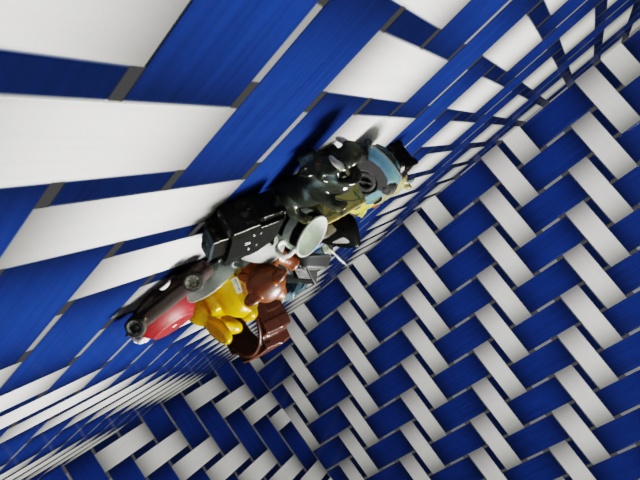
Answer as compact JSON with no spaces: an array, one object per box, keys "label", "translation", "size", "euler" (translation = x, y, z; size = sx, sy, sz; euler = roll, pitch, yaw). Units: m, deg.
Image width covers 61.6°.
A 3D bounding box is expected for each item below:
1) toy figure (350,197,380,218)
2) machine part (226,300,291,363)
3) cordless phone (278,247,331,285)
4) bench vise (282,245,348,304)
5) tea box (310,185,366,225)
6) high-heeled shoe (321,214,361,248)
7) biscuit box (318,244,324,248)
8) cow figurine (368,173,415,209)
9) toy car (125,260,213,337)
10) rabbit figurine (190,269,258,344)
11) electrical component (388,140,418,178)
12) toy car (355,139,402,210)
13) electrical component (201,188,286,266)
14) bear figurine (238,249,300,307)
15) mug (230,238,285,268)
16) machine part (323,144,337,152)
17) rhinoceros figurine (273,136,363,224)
[{"label":"toy figure","translation":[0.093,-0.111,1.271],"size":[0.089,0.082,0.180],"euler":[-8,159,-45]},{"label":"machine part","translation":[-0.179,0.191,1.342],"size":[0.087,0.201,0.201],"euler":[-21,169,-42]},{"label":"cordless phone","translation":[-0.021,0.016,1.319],"size":[0.147,0.088,0.184],"euler":[-2,-140,46]},{"label":"bench vise","translation":[-0.061,0.095,1.497],"size":[0.224,0.128,0.241],"euler":[-17,-153,28]},{"label":"tea box","translation":[-0.004,-0.059,1.062],"size":[0.170,0.068,0.098],"euler":[-27,-176,44]},{"label":"high-heeled shoe","translation":[-0.002,-0.004,1.215],"size":[0.086,0.145,0.248],"euler":[-30,171,-37]},{"label":"biscuit box","translation":[-0.070,0.028,1.406],"size":[0.203,0.063,0.059],"euler":[-33,172,-22]},{"label":"cow figurine","translation":[0.164,-0.140,1.402],"size":[0.127,0.085,0.195],"euler":[-35,173,32]},{"label":"toy car","translation":[-0.284,0.107,0.996],"size":[0.202,0.053,0.089],"euler":[-36,-168,6]},{"label":"rabbit figurine","translation":[-0.226,0.147,1.211],"size":[0.173,0.162,0.122],"euler":[-22,-171,18]},{"label":"electrical component","translation":[0.168,-0.169,1.271],"size":[0.048,0.075,0.119],"euler":[-29,165,-38]},{"label":"toy car","translation":[0.098,-0.137,1.087],"size":[0.162,0.109,0.103],"euler":[-33,-166,43]},{"label":"electrical component","translation":[-0.130,-0.016,0.885],"size":[0.134,0.058,0.114],"euler":[-24,159,-27]},{"label":"bear figurine","translation":[-0.101,0.078,1.119],"size":[0.120,0.131,0.196],"euler":[-45,-148,5]},{"label":"mug","translation":[-0.135,0.009,1.011],"size":[0.109,0.081,0.107],"euler":[-41,160,16]},{"label":"machine part","translation":[-0.007,-0.116,0.973],"size":[0.084,0.039,0.139],"euler":[-22,165,-42]},{"label":"rhinoceros figurine","translation":[0.000,-0.101,0.881],"size":[0.190,0.112,0.073],"euler":[-26,-149,42]}]
